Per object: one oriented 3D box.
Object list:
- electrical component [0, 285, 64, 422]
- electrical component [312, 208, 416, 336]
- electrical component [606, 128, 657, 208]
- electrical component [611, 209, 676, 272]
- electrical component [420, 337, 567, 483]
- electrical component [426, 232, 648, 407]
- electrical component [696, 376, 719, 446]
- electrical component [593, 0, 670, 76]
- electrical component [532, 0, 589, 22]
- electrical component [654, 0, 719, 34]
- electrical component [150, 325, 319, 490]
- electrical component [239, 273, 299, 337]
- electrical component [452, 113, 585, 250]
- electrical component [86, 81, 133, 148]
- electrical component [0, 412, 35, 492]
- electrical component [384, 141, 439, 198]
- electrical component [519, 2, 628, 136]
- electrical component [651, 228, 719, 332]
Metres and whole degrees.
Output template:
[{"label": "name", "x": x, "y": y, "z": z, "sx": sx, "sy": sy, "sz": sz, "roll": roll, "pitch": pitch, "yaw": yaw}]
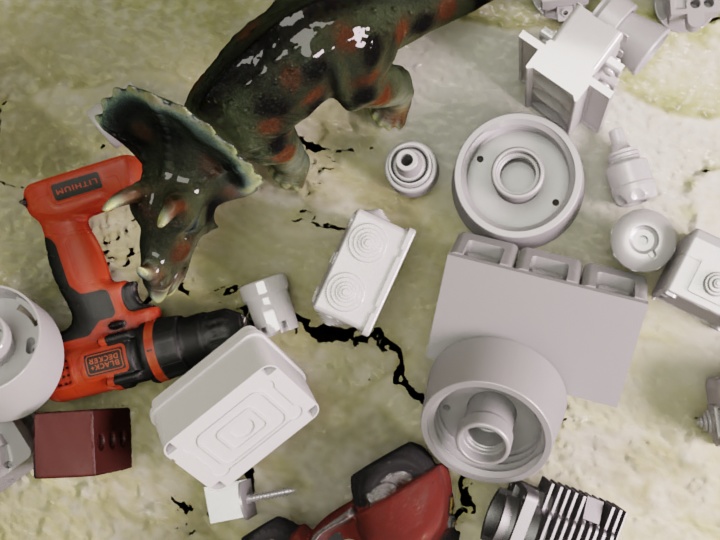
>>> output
[{"label": "electrical component", "x": -0.289, "y": 0.064, "z": 0.851, "sx": 0.099, "sy": 0.064, "sz": 0.099, "roll": -1, "pitch": 66, "yaw": 3}, {"label": "electrical component", "x": 0.000, "y": 0.000, "z": 0.843, "sx": 0.048, "sy": 0.100, "sz": 0.099, "roll": 25, "pitch": 89, "yaw": -3}, {"label": "electrical component", "x": 0.211, "y": -0.082, "z": 0.851, "sx": 0.035, "sy": 0.035, "sz": 0.061, "roll": -16, "pitch": 81, "yaw": 7}, {"label": "electrical component", "x": 0.216, "y": -0.020, "z": 0.831, "sx": 0.048, "sy": 0.062, "sz": 0.048, "roll": -1, "pitch": 85, "yaw": 8}, {"label": "electrical component", "x": 0.097, "y": 0.111, "z": 0.804, "sx": 0.108, "sy": 0.060, "sz": 0.108, "roll": 9, "pitch": 125, "yaw": 13}, {"label": "electrical component", "x": 0.136, "y": 0.035, "z": 0.829, "sx": 0.150, "sy": 0.061, "sz": 0.089, "roll": 14, "pitch": 114, "yaw": 9}, {"label": "electrical component", "x": 0.301, "y": 0.101, "z": 0.808, "sx": 0.096, "sy": 0.062, "sz": 0.061, "roll": -7, "pitch": 85, "yaw": 8}, {"label": "electrical component", "x": 0.211, "y": -0.188, "z": 0.854, "sx": 0.055, "sy": 0.045, "sz": 0.045, "roll": 40, "pitch": 92, "yaw": 10}, {"label": "electrical component", "x": 0.161, "y": -0.228, "z": 0.859, "sx": 0.048, "sy": 0.055, "sz": 0.066, "roll": -5, "pitch": 85, "yaw": 8}, {"label": "electrical component", "x": 0.258, "y": -0.214, "z": 0.844, "sx": 0.048, "sy": 0.055, "sz": 0.066, "roll": -2, "pitch": 85, "yaw": 8}, {"label": "electrical component", "x": -0.100, "y": 0.108, "z": 0.853, "sx": 0.113, "sy": 0.078, "sz": 0.057, "roll": -39, "pitch": 39, "yaw": 4}, {"label": "electrical component", "x": -0.073, "y": 0.030, "z": 0.881, "sx": 0.040, "sy": 0.040, "sz": 0.046, "roll": -19, "pitch": 89, "yaw": 6}, {"label": "electrical component", "x": 0.125, "y": -0.072, "z": 0.849, "sx": 0.108, "sy": 0.060, "sz": 0.108, "roll": -1, "pitch": 85, "yaw": 8}, {"label": "electrical component", "x": -0.202, "y": -0.133, "z": 0.913, "sx": 0.046, "sy": 0.040, "sz": 0.040, "roll": -39, "pitch": 81, "yaw": -2}, {"label": "electrical component", "x": -0.338, "y": 0.116, "z": 0.901, "sx": 0.089, "sy": 0.062, "sz": 0.150, "roll": -36, "pitch": 81, "yaw": 4}, {"label": "electrical component", "x": 0.041, "y": -0.082, "z": 0.861, "sx": 0.043, "sy": 0.062, "sz": 0.043, "roll": -1, "pitch": 85, "yaw": 8}, {"label": "electrical component", "x": 0.163, "y": -0.151, "z": 0.819, "sx": 0.079, "sy": 0.121, "sz": 0.063, "roll": 37, "pitch": 91, "yaw": 10}, {"label": "electrical component", "x": 0.264, "y": 0.005, "z": 0.804, "sx": 0.062, "sy": 0.096, "sz": 0.061, "roll": 27, "pitch": 89, "yaw": 10}]
